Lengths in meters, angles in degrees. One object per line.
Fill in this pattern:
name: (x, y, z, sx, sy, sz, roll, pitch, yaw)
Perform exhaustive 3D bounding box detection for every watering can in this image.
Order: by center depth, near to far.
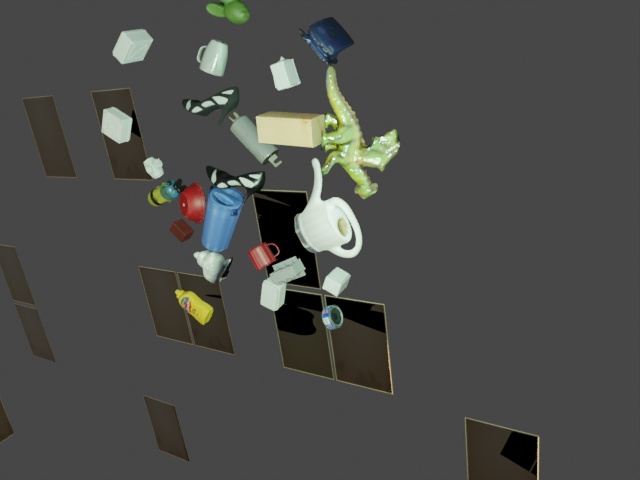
watering can: (0.005, -0.086, 1.704, 0.222, 0.106, 0.346, -23, 99, 38)

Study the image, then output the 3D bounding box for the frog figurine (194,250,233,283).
frog figurine: (-0.444, 0.095, 2.060, 0.160, 0.125, 0.134, 25, 143, 7)

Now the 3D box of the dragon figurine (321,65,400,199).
dragon figurine: (0.122, -0.308, 1.560, 0.243, 0.124, 0.402, 8, 118, 10)
